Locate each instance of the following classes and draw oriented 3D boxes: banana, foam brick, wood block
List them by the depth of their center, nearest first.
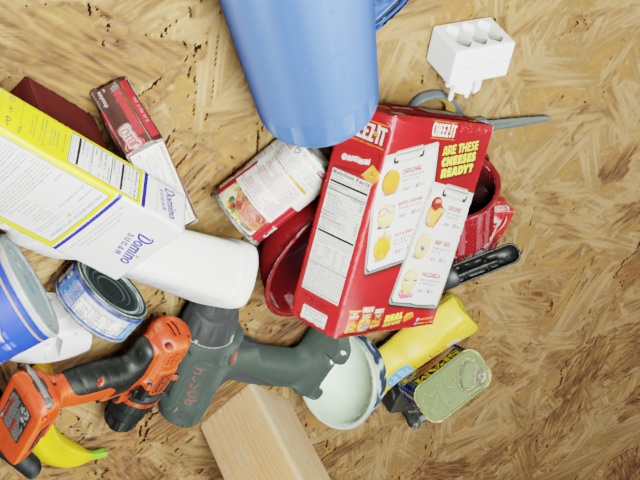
[{"bbox_3d":[-0.222,-0.085,0.870,0.053,0.051,0.078,-42,141,14],"label":"foam brick"},{"bbox_3d":[-0.290,0.197,1.145,0.069,0.037,0.198,-36,145,-18],"label":"banana"},{"bbox_3d":[-0.050,0.283,1.261,0.091,0.206,0.090,-41,141,11],"label":"wood block"}]

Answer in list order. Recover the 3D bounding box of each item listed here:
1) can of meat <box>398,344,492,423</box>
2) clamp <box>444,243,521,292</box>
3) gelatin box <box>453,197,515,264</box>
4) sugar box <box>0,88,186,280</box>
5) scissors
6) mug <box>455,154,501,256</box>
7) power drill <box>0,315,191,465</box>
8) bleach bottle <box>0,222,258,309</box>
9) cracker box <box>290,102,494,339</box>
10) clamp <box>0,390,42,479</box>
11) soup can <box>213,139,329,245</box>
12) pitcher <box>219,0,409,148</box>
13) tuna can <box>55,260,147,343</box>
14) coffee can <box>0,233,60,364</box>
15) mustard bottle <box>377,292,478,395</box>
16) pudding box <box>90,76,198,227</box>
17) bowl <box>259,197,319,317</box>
[{"bbox_3d":[0.155,0.177,1.353,0.102,0.084,0.057,-37,101,-8],"label":"can of meat"},{"bbox_3d":[0.107,0.057,1.191,0.210,0.036,0.164,-24,173,29],"label":"clamp"},{"bbox_3d":[0.177,-0.007,1.244,0.073,0.030,0.089,-5,135,-31],"label":"gelatin box"},{"bbox_3d":[-0.200,-0.039,0.832,0.093,0.048,0.176,-32,135,33],"label":"sugar box"},{"bbox_3d":[0.161,-0.131,1.110,0.201,0.016,0.096,-20,140,-16],"label":"scissors"},{"bbox_3d":[0.152,-0.045,1.151,0.117,0.093,0.081,-58,157,-27],"label":"mug"},{"bbox_3d":[-0.232,0.159,1.073,0.187,0.057,0.185,-19,151,-44],"label":"power drill"},{"bbox_3d":[-0.179,0.004,0.960,0.250,0.103,0.068,20,79,-44],"label":"bleach bottle"},{"bbox_3d":[0.068,-0.021,1.022,0.163,0.072,0.214,-2,112,-50],"label":"cracker box"},{"bbox_3d":[-0.362,0.194,1.082,0.120,0.039,0.171,-12,129,-6],"label":"clamp"},{"bbox_3d":[-0.041,-0.053,1.015,0.102,0.068,0.068,-38,142,7],"label":"soup can"},{"bbox_3d":[-0.006,-0.190,0.843,0.145,0.149,0.243,-60,156,-28],"label":"pitcher"},{"bbox_3d":[-0.205,0.055,1.005,0.034,0.086,0.086,-45,140,13],"label":"tuna can"},{"bbox_3d":[-0.315,0.071,0.934,0.140,0.103,0.103,-28,142,-5],"label":"coffee can"},{"bbox_3d":[0.103,0.142,1.328,0.192,0.058,0.096,-36,166,7],"label":"mustard bottle"},{"bbox_3d":[-0.148,-0.069,0.906,0.039,0.090,0.113,-28,142,-7],"label":"pudding box"},{"bbox_3d":[-0.007,0.001,1.090,0.162,0.055,0.162,-33,151,-22],"label":"bowl"}]
